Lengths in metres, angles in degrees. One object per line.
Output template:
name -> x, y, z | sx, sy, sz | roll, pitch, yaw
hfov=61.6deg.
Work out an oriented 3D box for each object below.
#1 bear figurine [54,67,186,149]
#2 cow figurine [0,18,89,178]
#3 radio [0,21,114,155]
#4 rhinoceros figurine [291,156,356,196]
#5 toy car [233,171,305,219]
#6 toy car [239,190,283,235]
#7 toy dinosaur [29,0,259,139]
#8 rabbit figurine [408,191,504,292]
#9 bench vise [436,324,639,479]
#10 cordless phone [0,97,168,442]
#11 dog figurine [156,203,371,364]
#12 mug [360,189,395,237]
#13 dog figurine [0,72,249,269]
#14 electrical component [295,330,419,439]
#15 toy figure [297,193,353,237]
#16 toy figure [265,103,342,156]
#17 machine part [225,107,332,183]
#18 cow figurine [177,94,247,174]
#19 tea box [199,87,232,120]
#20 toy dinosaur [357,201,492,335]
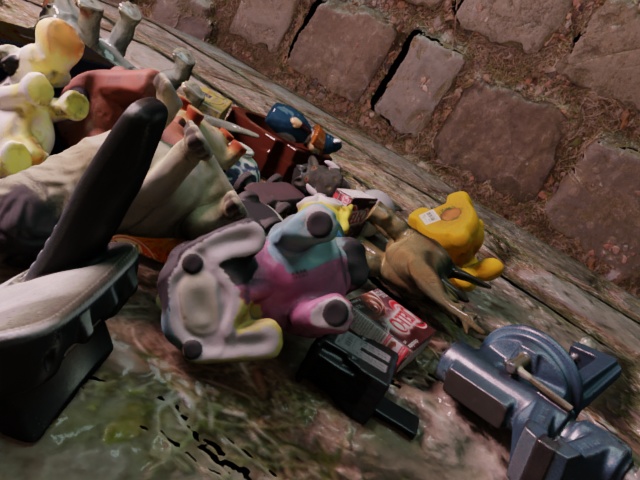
bear figurine -> -0.191, -0.109, 0.607 | 0.132, 0.120, 0.195 | 18, -5, 25
cow figurine -> -0.275, -0.122, 0.498 | 0.098, 0.167, 0.068 | 1, -16, 24
radio -> -0.330, -0.155, 0.570 | 0.073, 0.131, 0.229 | 34, 18, 17
rhinoceros figurine -> 0.002, -0.102, 0.948 | 0.112, 0.073, 0.190 | 42, -3, -19
toy car -> -0.071, -0.064, 0.845 | 0.089, 0.053, 0.202 | 41, 15, 6
toy car -> -0.119, -0.025, 0.658 | 0.074, 0.056, 0.201 | 45, 24, 28
toy dinosaur -> -0.304, -0.242, 0.849 | 0.404, 0.192, 0.131 | 44, 34, -10
rabbit figurine -> 0.254, 0.023, 0.957 | 0.163, 0.122, 0.173 | 53, -13, 52
bench vise -> 0.253, 0.160, 0.559 | 0.240, 0.128, 0.224 | -14, 21, -40
cordless phone -> -0.145, 0.005, 0.311 | 0.089, 0.184, 0.147 | 31, 16, -7
dog figurine -> -0.041, 0.039, 0.507 | 0.192, 0.108, 0.219 | -15, -2, -4
mug -> 0.076, -0.053, 1.004 | 0.110, 0.080, 0.107 | 37, 27, 11
dog figurine -> -0.172, -0.025, 0.461 | 0.121, 0.190, 0.172 | 54, -6, 42
electrical component -> 0.043, 0.127, 0.486 | 0.119, 0.047, 0.075 | 30, 18, 12
toy figure -> -0.005, -0.003, 0.730 | 0.082, 0.089, 0.180 | 22, 26, -10
toy figure -> -0.029, -0.203, 1.020 | 0.154, 0.057, 0.064 | 28, 24, -19
machine part -> -0.093, -0.186, 1.112 | 0.202, 0.087, 0.201 | 39, 20, 27
cow figurine -> -0.210, -0.136, 0.758 | 0.086, 0.127, 0.194 | 41, 6, 37
tea box -> -0.217, -0.217, 0.985 | 0.068, 0.098, 0.170 | 26, 16, -13
toy dinosaur -> 0.135, 0.037, 0.753 | 0.199, 0.105, 0.471 | 31, 10, 4
